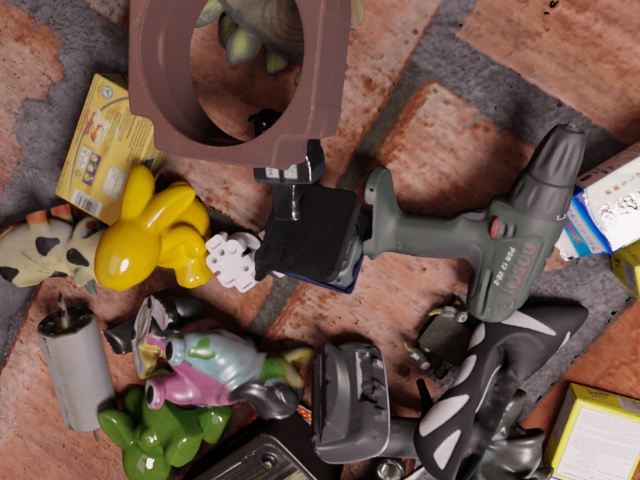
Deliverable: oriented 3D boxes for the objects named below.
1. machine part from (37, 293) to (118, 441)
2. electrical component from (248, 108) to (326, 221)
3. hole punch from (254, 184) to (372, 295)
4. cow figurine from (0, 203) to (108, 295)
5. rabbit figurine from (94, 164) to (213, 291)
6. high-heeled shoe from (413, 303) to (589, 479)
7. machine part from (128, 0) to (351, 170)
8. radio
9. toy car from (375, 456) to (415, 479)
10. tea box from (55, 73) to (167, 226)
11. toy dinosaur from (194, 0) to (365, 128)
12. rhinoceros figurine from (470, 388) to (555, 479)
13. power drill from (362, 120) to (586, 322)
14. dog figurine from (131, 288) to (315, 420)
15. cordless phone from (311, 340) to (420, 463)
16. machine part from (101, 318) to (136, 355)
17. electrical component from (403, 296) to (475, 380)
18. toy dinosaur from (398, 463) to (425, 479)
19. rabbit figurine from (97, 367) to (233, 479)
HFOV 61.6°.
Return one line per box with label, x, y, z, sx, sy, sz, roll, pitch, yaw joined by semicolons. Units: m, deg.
machine part;-0.345;0.185;0.769;0.079;0.079;0.242;2;115;13
electrical component;-0.033;-0.084;0.599;0.075;0.048;0.119;2;116;22
hole punch;-0.001;-0.002;0.639;0.116;0.092;0.142;14;83;29
cow figurine;-0.357;0.018;0.736;0.195;0.085;0.127;-14;103;20
rabbit figurine;-0.198;-0.002;0.648;0.122;0.173;0.162;26;113;9
high-heeled shoe;0.210;0.164;0.593;0.249;0.145;0.086;-31;121;8
machine part;-0.078;-0.175;0.514;0.202;0.087;0.200;11;105;21
radio;-0.092;0.336;0.744;0.229;0.073;0.131;-39;93;22
toy car;0.097;0.341;0.714;0.053;0.089;0.202;9;105;15
tea box;-0.256;-0.113;0.685;0.098;0.068;0.169;31;108;3
toy dinosaur;-0.090;-0.327;0.569;0.199;0.105;0.470;-20;100;17
rhinoceros figurine;0.223;0.273;0.666;0.112;0.073;0.190;25;110;43
power drill;0.154;-0.029;0.586;0.207;0.086;0.231;10;120;14
dog figurine;-0.118;0.152;0.700;0.219;0.192;0.108;15;110;-36
cordless phone;0.082;0.202;0.672;0.184;0.147;0.088;8;138;-9
machine part;-0.239;0.130;0.763;0.139;0.039;0.084;-15;106;14
electrical component;0.153;0.121;0.665;0.078;0.045;0.102;39;110;2
toy dinosaur;0.004;0.429;0.657;0.192;0.131;0.404;14;87;29
rabbit figurine;-0.236;0.278;0.758;0.159;0.121;0.170;35;107;9
